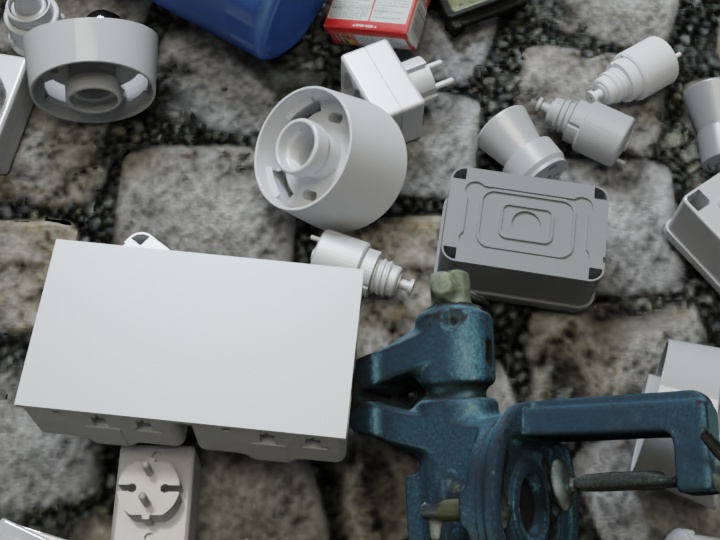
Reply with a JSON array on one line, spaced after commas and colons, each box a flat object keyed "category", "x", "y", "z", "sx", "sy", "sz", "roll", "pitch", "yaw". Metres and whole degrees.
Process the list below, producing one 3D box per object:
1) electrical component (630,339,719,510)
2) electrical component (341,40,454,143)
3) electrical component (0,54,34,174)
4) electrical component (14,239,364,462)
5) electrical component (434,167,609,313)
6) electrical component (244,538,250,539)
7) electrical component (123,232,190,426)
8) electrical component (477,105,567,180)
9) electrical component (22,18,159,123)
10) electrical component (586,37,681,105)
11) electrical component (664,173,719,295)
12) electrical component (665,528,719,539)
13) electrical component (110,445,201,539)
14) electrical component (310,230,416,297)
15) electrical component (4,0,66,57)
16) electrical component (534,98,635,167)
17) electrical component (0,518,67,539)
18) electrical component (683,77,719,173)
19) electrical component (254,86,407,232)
[{"category": "electrical component", "x": 0.208, "y": 0.095, "z": 0.680, "sx": 0.064, "sy": 0.099, "sz": 0.099, "roll": 16, "pitch": 64, "yaw": 13}, {"category": "electrical component", "x": 0.033, "y": -0.138, "z": 0.817, "sx": 0.077, "sy": 0.047, "sz": 0.065, "roll": -23, "pitch": 66, "yaw": -12}, {"category": "electrical component", "x": -0.278, "y": -0.127, "z": 0.789, "sx": 0.047, "sy": 0.075, "sz": 0.083, "roll": 9, "pitch": 64, "yaw": 3}, {"category": "electrical component", "x": -0.096, "y": 0.051, "z": 0.648, "sx": 0.186, "sy": 0.060, "sz": 0.105, "roll": 6, "pitch": 63, "yaw": 1}, {"category": "electrical component", "x": 0.112, "y": -0.019, "z": 0.754, "sx": 0.113, "sy": 0.057, "sz": 0.078, "roll": 9, "pitch": 64, "yaw": 3}, {"category": "electrical component", "x": -0.090, "y": 0.188, "z": 0.659, "sx": 0.061, "sy": 0.035, "sz": 0.035, "roll": -37, "pitch": 70, "yaw": -21}, {"category": "electrical component", "x": -0.130, "y": 0.040, "z": 0.719, "sx": 0.113, "sy": 0.057, "sz": 0.078, "roll": 37, "pitch": 68, "yaw": 16}, {"category": "electrical component", "x": 0.120, "y": -0.087, "z": 0.795, "sx": 0.045, "sy": 0.045, "sz": 0.055, "roll": -30, "pitch": 68, "yaw": -15}, {"category": "electrical component", "x": -0.198, "y": -0.152, "z": 0.794, "sx": 0.099, "sy": 0.099, "sz": 0.064, "roll": -6, "pitch": 70, "yaw": -4}, {"category": "electrical component", "x": 0.209, "y": -0.149, "z": 0.830, "sx": 0.078, "sy": 0.040, "sz": 0.040, "roll": -29, "pitch": 68, "yaw": -15}, {"category": "electrical component", "x": 0.295, "y": -0.026, "z": 0.762, "sx": 0.109, "sy": 0.056, "sz": 0.108, "roll": -32, "pitch": 68, "yaw": -16}, {"category": "electrical component", "x": 0.218, "y": 0.186, "z": 0.662, "sx": 0.062, "sy": 0.048, "sz": 0.048, "roll": 8, "pitch": 63, "yaw": -4}, {"category": "electrical component", "x": -0.127, "y": 0.139, "z": 0.659, "sx": 0.047, "sy": 0.076, "sz": 0.065, "roll": 1, "pitch": 63, "yaw": -1}, {"category": "electrical component", "x": 0.000, "y": 0.000, "z": 0.752, "sx": 0.078, "sy": 0.040, "sz": 0.040, "roll": 19, "pitch": 65, "yaw": 8}, {"category": "electrical component", "x": -0.255, "y": -0.198, "z": 0.833, "sx": 0.048, "sy": 0.062, "sz": 0.048, "roll": 1, "pitch": 64, "yaw": -1}, {"category": "electrical component", "x": 0.169, "y": -0.108, "z": 0.809, "sx": 0.078, "sy": 0.040, "sz": 0.040, "roll": 27, "pitch": 66, "yaw": 12}, {"category": "electrical component", "x": -0.190, "y": 0.187, "z": 0.642, "sx": 0.096, "sy": 0.061, "sz": 0.061, "roll": 22, "pitch": 67, "yaw": 9}, {"category": "electrical component", "x": 0.271, "y": -0.106, "z": 0.811, "sx": 0.044, "sy": 0.044, "sz": 0.065, "roll": -2, "pitch": 68, "yaw": -2}, {"category": "electrical component", "x": -0.024, "y": -0.080, "z": 0.768, "sx": 0.099, "sy": 0.064, "sz": 0.099, "roll": -10, "pitch": 74, "yaw": 36}]
